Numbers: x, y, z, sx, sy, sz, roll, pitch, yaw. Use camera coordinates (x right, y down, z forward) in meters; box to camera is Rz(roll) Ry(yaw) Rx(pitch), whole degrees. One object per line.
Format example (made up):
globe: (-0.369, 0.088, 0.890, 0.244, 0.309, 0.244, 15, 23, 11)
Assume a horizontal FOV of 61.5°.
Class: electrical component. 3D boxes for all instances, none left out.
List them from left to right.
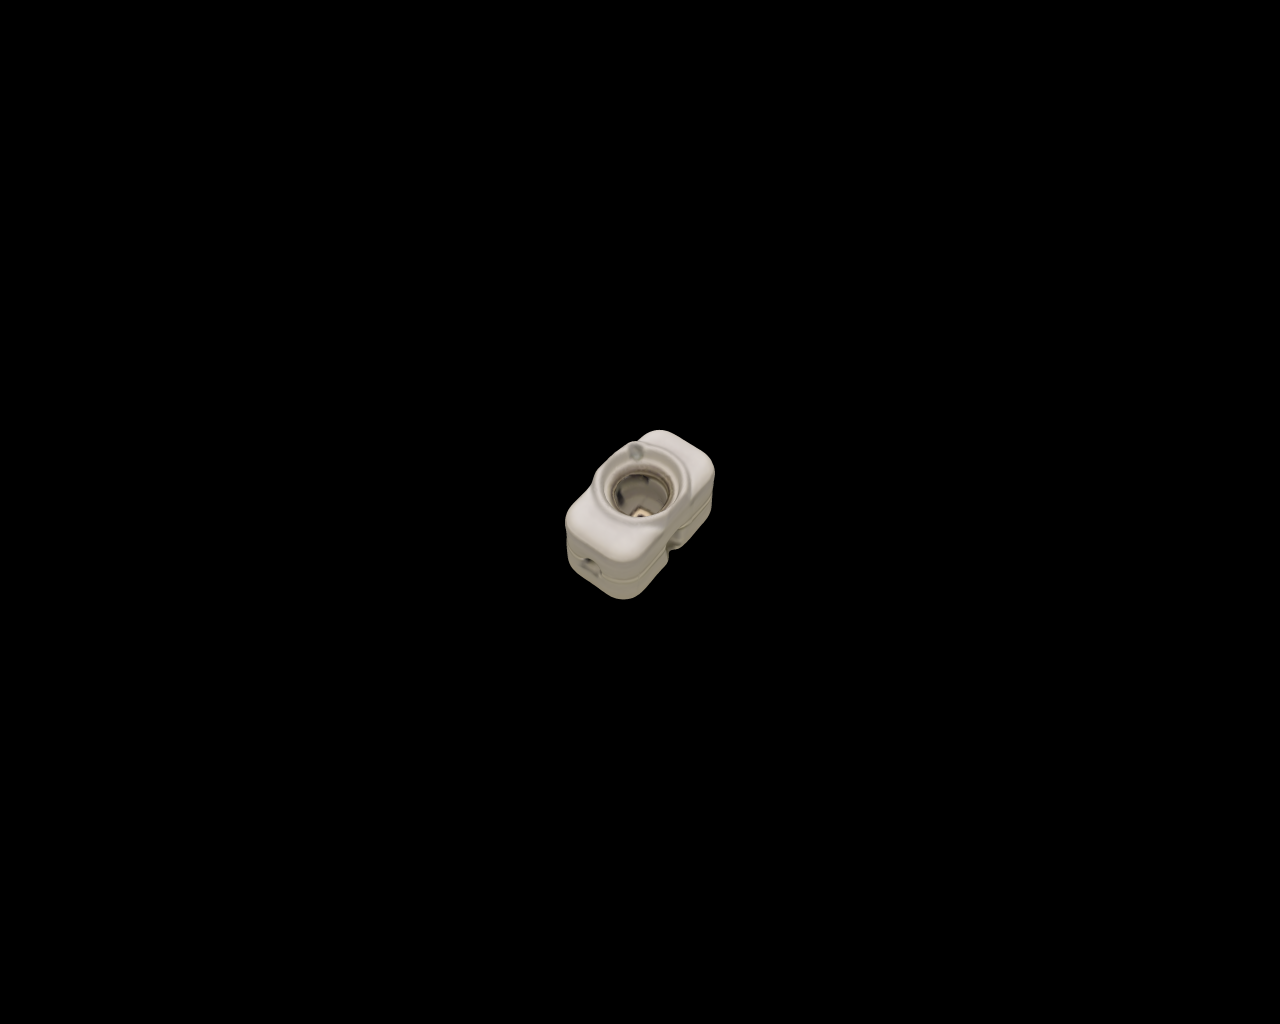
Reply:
electrical component: (0.001, -0.003, 0.650, 0.054, 0.095, 0.059, 33, -28, 20)
